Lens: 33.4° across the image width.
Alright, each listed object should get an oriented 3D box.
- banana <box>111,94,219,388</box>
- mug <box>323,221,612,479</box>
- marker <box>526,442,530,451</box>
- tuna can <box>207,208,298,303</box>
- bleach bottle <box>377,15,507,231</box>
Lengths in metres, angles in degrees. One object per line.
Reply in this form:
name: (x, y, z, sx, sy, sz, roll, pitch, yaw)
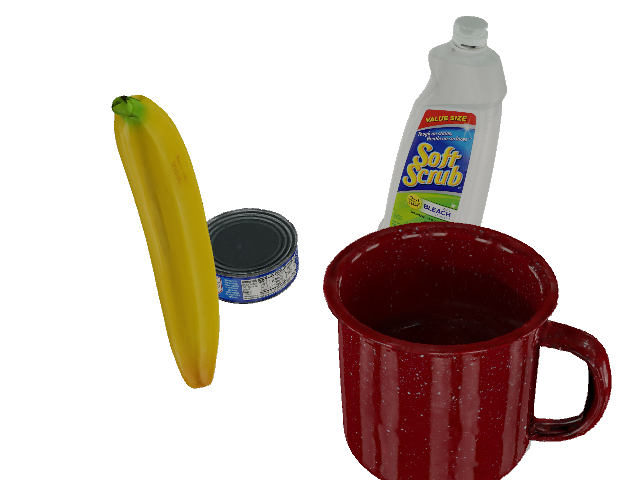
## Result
banana: (-0.090, -0.007, 0.624, 0.037, 0.198, 0.069, -3, 33, 15)
mug: (0.060, 0.052, 0.441, 0.117, 0.081, 0.093, 9, 33, 18)
marker: (0.122, 0.097, 0.715, 0.020, 0.020, 0.121, 0, 30, 1)
tuna can: (-0.060, 0.012, 0.877, 0.086, 0.034, 0.086, -2, 40, 2)
bleach bottle: (0.118, -0.095, 1.017, 0.103, 0.251, 0.068, 23, 40, 22)
